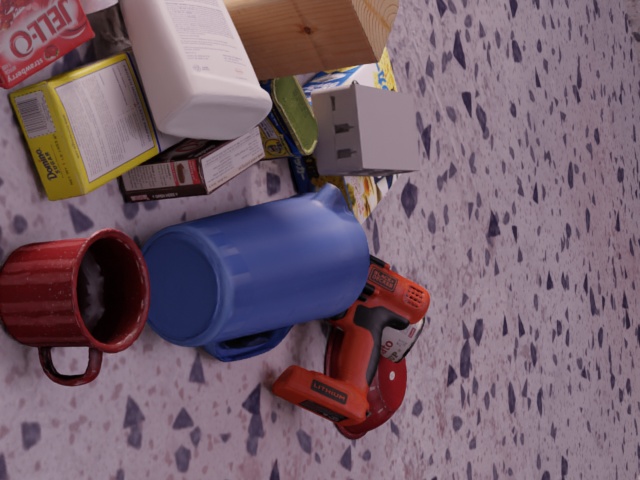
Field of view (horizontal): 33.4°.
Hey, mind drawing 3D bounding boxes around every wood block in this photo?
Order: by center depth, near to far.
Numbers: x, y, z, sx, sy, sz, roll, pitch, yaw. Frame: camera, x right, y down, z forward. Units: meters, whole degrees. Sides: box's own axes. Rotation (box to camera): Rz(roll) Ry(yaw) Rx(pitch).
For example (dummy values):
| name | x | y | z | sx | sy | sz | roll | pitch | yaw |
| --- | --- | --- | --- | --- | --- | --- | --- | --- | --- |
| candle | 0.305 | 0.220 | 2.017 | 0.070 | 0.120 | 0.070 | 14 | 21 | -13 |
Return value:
| name | x | y | z | sx | sy | sz | roll | pitch | yaw |
| --- | --- | --- | --- | --- | --- | --- | --- | --- | --- |
| wood block | -0.044 | -0.210 | 0.992 | 0.090 | 0.206 | 0.090 | 60 | 37 | -41 |

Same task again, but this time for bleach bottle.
| name | x | y | z | sx | sy | sz | roll | pitch | yaw |
| --- | --- | --- | --- | --- | --- | --- | --- | --- | --- |
| bleach bottle | -0.127 | -0.211 | 0.922 | 0.102 | 0.068 | 0.251 | 0 | 64 | -46 |

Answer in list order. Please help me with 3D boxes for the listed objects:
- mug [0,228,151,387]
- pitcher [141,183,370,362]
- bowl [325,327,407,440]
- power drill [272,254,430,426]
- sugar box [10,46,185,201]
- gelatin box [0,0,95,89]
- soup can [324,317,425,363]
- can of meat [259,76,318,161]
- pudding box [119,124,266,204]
| name | x | y | z | sx | sy | sz | roll | pitch | yaw |
| --- | --- | --- | --- | --- | --- | --- | --- | --- | --- |
| mug | -0.188 | 0.052 | 0.809 | 0.093 | 0.082 | 0.117 | 9 | 79 | -62 |
| pitcher | -0.066 | 0.038 | 1.019 | 0.242 | 0.145 | 0.149 | -12 | 85 | -59 |
| bowl | 0.065 | 0.166 | 1.319 | 0.161 | 0.055 | 0.162 | 14 | 74 | -61 |
| power drill | 0.016 | 0.094 | 1.170 | 0.184 | 0.057 | 0.187 | 27 | 67 | -9 |
| sugar box | -0.176 | -0.105 | 0.896 | 0.176 | 0.048 | 0.093 | -44 | 121 | -60 |
| gelatin box | -0.222 | -0.166 | 0.802 | 0.089 | 0.030 | 0.073 | -40 | 125 | -32 |
| soup can | 0.064 | 0.091 | 1.257 | 0.102 | 0.069 | 0.068 | 32 | 45 | -5 |
| can of meat | -0.058 | -0.127 | 1.087 | 0.102 | 0.084 | 0.057 | 61 | 36 | -38 |
| pudding box | -0.114 | -0.071 | 0.962 | 0.113 | 0.090 | 0.039 | -45 | 125 | -56 |
